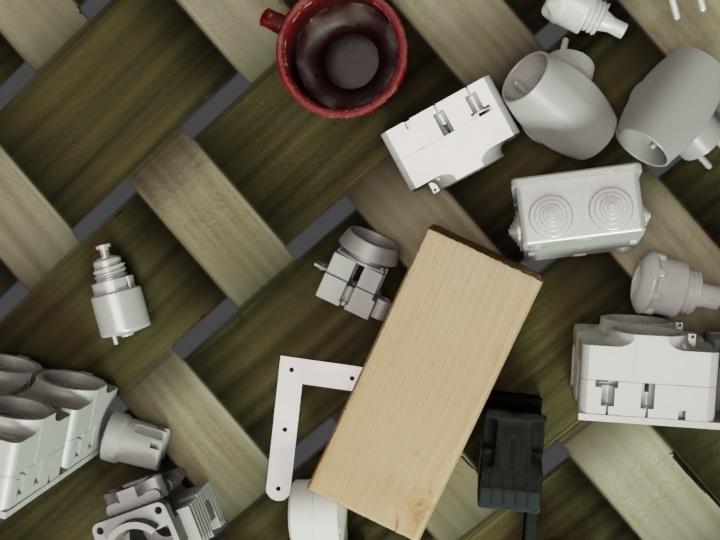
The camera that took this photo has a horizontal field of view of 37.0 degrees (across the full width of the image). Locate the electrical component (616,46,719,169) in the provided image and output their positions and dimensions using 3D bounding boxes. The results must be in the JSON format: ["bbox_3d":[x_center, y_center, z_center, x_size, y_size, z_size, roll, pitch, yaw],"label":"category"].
[{"bbox_3d":[0.235,-0.106,0.775,0.079,0.044,0.077,40,80,-22],"label":"electrical component"}]

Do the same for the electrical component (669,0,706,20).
[{"bbox_3d":[0.226,-0.218,0.766,0.066,0.047,0.076,-16,93,9],"label":"electrical component"}]

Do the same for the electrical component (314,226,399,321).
[{"bbox_3d":[0.000,0.000,0.820,0.066,0.048,0.055,25,106,5],"label":"electrical component"}]

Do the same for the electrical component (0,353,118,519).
[{"bbox_3d":[-0.264,0.113,0.795,0.105,0.186,0.060,13,97,6],"label":"electrical component"}]

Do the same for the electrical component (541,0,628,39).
[{"bbox_3d":[0.166,-0.188,0.784,0.061,0.035,0.035,28,98,2],"label":"electrical component"}]

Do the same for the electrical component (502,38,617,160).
[{"bbox_3d":[0.148,-0.132,0.781,0.077,0.044,0.079,33,60,-29],"label":"electrical component"}]

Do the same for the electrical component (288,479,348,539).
[{"bbox_3d":[-0.013,0.231,0.839,0.074,0.052,0.138,-2,95,8],"label":"electrical component"}]

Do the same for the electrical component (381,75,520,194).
[{"bbox_3d":[0.070,-0.096,0.798,0.089,0.050,0.055,-28,90,9],"label":"electrical component"}]

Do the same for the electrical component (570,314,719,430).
[{"bbox_3d":[0.248,0.071,0.761,0.186,0.105,0.060,3,96,8],"label":"electrical component"}]

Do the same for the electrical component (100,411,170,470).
[{"bbox_3d":[-0.180,0.138,0.861,0.046,0.040,0.040,15,97,1],"label":"electrical component"}]

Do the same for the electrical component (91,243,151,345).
[{"bbox_3d":[-0.193,0.018,0.851,0.040,0.040,0.078,-14,93,9],"label":"electrical component"}]

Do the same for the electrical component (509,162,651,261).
[{"bbox_3d":[0.156,-0.038,0.768,0.100,0.100,0.048,-7,81,9],"label":"electrical component"}]

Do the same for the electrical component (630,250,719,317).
[{"bbox_3d":[0.233,0.014,0.790,0.062,0.048,0.048,13,97,-1],"label":"electrical component"}]
